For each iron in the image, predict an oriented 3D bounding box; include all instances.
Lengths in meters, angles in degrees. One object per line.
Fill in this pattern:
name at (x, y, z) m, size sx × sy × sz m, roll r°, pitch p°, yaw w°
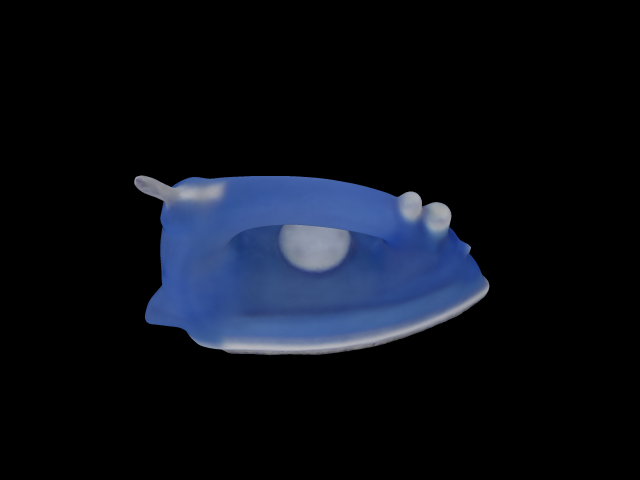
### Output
iron at (0.004, 0.001, 0.400) m, size 0.258 × 0.141 × 0.118 m, roll 0°, pitch 58°, yaw 0°
